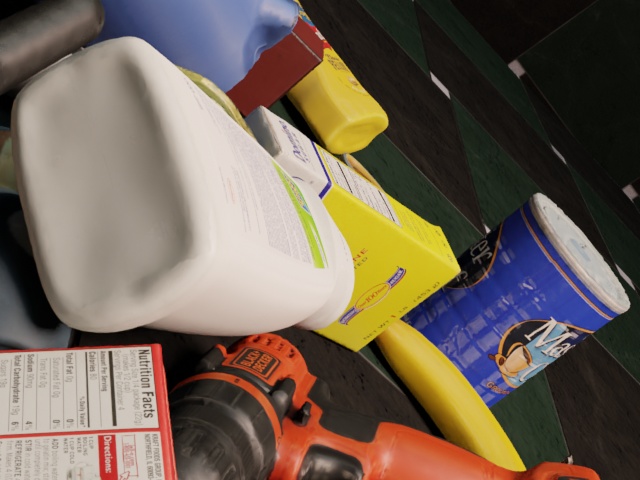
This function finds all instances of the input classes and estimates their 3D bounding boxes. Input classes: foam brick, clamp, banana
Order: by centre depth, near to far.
[{"bbox_3d":[-0.148,-0.060,0.417,0.171,0.120,0.039,-99,-179,-50],"label":"clamp"},{"bbox_3d":[0.094,0.128,0.689,0.069,0.037,0.198,25,30,-51],"label":"banana"},{"bbox_3d":[-0.042,-0.140,0.832,0.051,0.078,0.053,44,21,-21],"label":"foam brick"}]

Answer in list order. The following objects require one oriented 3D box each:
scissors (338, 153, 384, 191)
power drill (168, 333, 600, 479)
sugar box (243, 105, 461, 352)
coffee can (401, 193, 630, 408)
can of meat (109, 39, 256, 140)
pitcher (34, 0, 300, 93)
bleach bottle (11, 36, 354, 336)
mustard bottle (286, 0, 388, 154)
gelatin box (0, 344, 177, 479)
[{"bbox_3d":[0.052,-0.011,0.866,0.096,0.016,0.202,24,25,-43],"label":"scissors"},{"bbox_3d":[0.023,0.101,0.432,0.187,0.057,0.184,23,12,5],"label":"power drill"},{"bbox_3d":[-0.004,0.001,0.624,0.176,0.093,0.048,28,28,-46],"label":"sugar box"},{"bbox_3d":[0.133,0.049,0.766,0.102,0.140,0.103,43,20,-20],"label":"coffee can"},{"bbox_3d":[-0.092,-0.040,0.518,0.057,0.084,0.102,57,20,21],"label":"can of meat"},{"bbox_3d":[-0.115,-0.170,0.542,0.145,0.149,0.243,59,-1,16],"label":"pitcher"},{"bbox_3d":[-0.033,0.003,0.467,0.250,0.068,0.102,33,36,-68],"label":"bleach bottle"},{"bbox_3d":[-0.019,-0.167,0.964,0.192,0.058,0.096,54,23,13],"label":"mustard bottle"},{"bbox_3d":[-0.090,0.069,0.329,0.089,0.030,0.073,-1,39,-14],"label":"gelatin box"}]
